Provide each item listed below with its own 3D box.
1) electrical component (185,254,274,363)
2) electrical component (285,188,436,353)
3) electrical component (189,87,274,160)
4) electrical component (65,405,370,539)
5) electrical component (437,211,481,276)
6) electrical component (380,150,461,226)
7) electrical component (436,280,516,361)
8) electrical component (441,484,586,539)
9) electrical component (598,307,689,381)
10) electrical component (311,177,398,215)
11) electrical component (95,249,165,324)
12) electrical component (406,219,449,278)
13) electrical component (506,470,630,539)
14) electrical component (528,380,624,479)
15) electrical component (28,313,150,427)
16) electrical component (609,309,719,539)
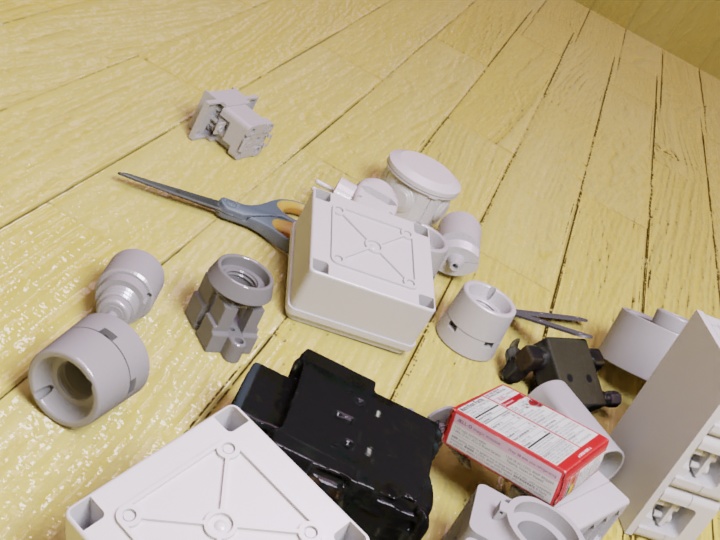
[{"bbox_3d":[-0.090,0.022,0.755,0.048,0.055,0.066,6,34,-37],"label":"electrical component"},{"bbox_3d":[0.000,0.000,0.862,0.109,0.056,0.108,19,38,-16],"label":"electrical component"},{"bbox_3d":[-0.121,-0.140,1.033,0.064,0.042,0.081,39,29,17],"label":"electrical component"},{"bbox_3d":[-0.071,0.139,0.527,0.109,0.056,0.109,40,50,24],"label":"electrical component"},{"bbox_3d":[0.092,-0.020,1.020,0.043,0.043,0.081,26,26,-4],"label":"electrical component"},{"bbox_3d":[0.057,-0.083,1.090,0.080,0.051,0.080,22,27,-12],"label":"electrical component"},{"bbox_3d":[0.100,0.042,0.911,0.055,0.047,0.055,22,27,-12],"label":"electrical component"},{"bbox_3d":[0.135,0.211,0.625,0.186,0.060,0.105,29,26,1],"label":"electrical component"},{"bbox_3d":[0.278,0.070,0.979,0.108,0.060,0.108,22,7,-3],"label":"electrical component"},{"bbox_3d":[-0.008,-0.060,0.994,0.079,0.043,0.077,29,26,-5],"label":"electrical component"},{"bbox_3d":[-0.157,0.017,0.718,0.040,0.040,0.078,24,26,-7],"label":"electrical component"},{"bbox_3d":[0.047,-0.012,0.958,0.055,0.047,0.055,22,27,-12],"label":"electrical component"},{"bbox_3d":[0.125,0.156,0.730,0.083,0.047,0.076,-7,43,-49],"label":"electrical component"},{"bbox_3d":[0.147,0.124,0.811,0.079,0.044,0.077,6,34,-37],"label":"electrical component"},{"bbox_3d":[-0.159,0.059,0.627,0.055,0.055,0.047,32,30,9],"label":"electrical component"},{"bbox_3d":[0.249,0.120,0.796,0.062,0.150,0.089,19,27,-14],"label":"electrical component"}]
